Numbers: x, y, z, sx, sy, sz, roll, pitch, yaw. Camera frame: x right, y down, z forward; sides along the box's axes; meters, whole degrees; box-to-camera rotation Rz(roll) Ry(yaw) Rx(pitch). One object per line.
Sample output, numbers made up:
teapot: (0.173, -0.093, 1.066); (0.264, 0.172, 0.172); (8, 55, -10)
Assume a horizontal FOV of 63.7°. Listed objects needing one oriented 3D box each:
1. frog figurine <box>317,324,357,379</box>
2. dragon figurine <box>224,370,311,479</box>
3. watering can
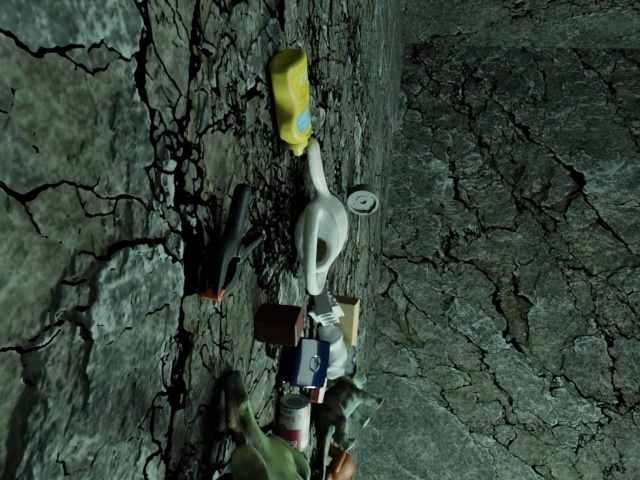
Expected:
frog figurine: (0.029, 0.318, 1.494); (0.157, 0.121, 0.140); (48, 46, -23)
dragon figurine: (-0.085, 0.313, 0.797); (0.410, 0.122, 0.242); (-163, -124, -83)
watering can: (0.003, -0.057, 1.133); (0.227, 0.104, 0.344); (-49, 142, -72)
